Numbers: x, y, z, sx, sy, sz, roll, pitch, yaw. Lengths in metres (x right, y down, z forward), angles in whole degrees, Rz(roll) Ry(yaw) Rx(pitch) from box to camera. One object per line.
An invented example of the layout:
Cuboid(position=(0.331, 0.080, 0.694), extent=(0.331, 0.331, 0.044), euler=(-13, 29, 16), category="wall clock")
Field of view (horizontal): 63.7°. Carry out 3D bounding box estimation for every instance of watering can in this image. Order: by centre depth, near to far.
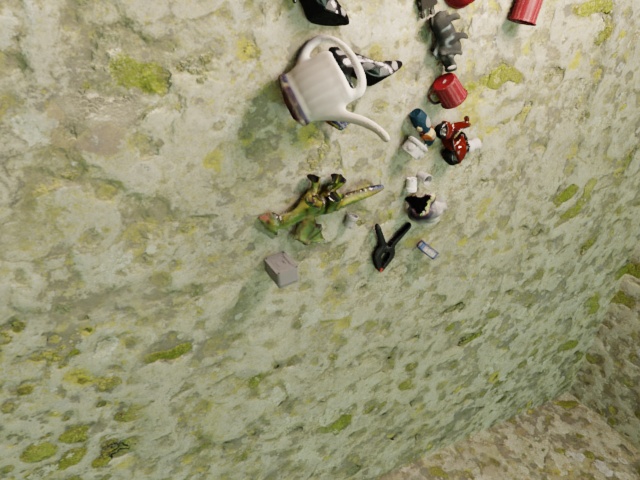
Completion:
Cuboid(position=(0.026, -0.372, 1.357), extent=(0.223, 0.350, 0.103), euler=(-27, 171, 9), category="watering can")

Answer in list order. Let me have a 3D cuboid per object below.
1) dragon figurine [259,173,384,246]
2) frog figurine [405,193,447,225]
Cuboid(position=(0.005, -0.083, 1.646), extent=(0.411, 0.125, 0.237), euler=(-2, 136, -30), category="dragon figurine")
Cuboid(position=(0.395, -0.103, 1.860), extent=(0.136, 0.125, 0.158), euler=(-26, 149, 27), category="frog figurine")
